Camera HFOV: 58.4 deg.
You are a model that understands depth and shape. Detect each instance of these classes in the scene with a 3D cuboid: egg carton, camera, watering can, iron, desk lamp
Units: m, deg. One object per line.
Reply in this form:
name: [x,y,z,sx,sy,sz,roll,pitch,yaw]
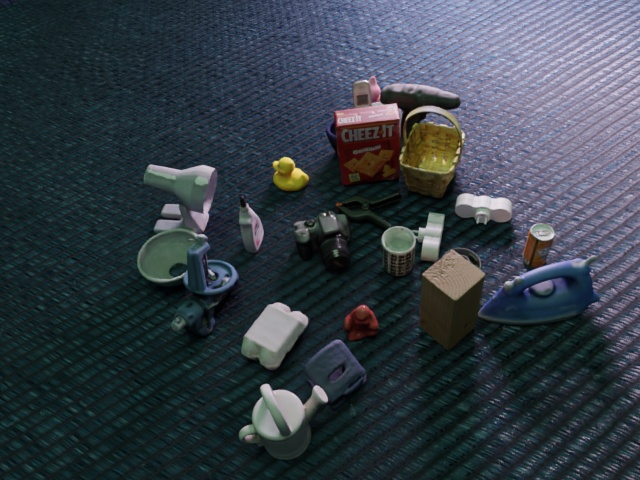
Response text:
egg carton: [-0.101,0.212,1.272,0.107,0.069,0.150,23,58,23]
camera: [0.013,0.005,1.401,0.143,0.101,0.136,-13,51,-3]
watering can: [-0.071,0.333,1.091,0.100,0.194,0.173,35,63,30]
iron: [0.472,0.103,1.238,0.258,0.142,0.118,-14,51,-3]
desk lamp: [-0.349,-0.104,1.462,0.203,0.214,0.118,4,52,11]

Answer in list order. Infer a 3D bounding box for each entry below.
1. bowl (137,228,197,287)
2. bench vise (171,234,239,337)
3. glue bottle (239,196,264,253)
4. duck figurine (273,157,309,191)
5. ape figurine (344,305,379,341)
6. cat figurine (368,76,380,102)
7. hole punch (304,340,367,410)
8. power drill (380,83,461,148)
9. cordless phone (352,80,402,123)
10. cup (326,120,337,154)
bowl: [-0.362,0.056,1.426,0.167,0.075,0.167,-4,51,5]
bench vise: [-0.260,0.104,1.281,0.121,0.220,0.207,3,52,10]
glue bottle: [-0.177,-0.047,1.421,0.037,0.173,0.078,3,52,10]
duck figurine: [-0.084,-0.188,1.577,0.104,0.086,0.077,15,55,19]
ape figurine: [0.092,0.176,1.261,0.077,0.092,0.076,21,57,22]
cat figurine: [0.171,-0.433,1.718,0.127,0.118,0.067,12,54,17]
hole punch: [0.034,0.278,1.188,0.109,0.091,0.100,-37,56,-20]
power drill: [0.273,-0.338,1.571,0.229,0.209,0.076,23,58,24]
cordless phone: [0.159,-0.376,1.631,0.147,0.185,0.094,-11,51,-1]
cup: [0.068,-0.295,1.637,0.091,0.095,0.118,8,53,14]
